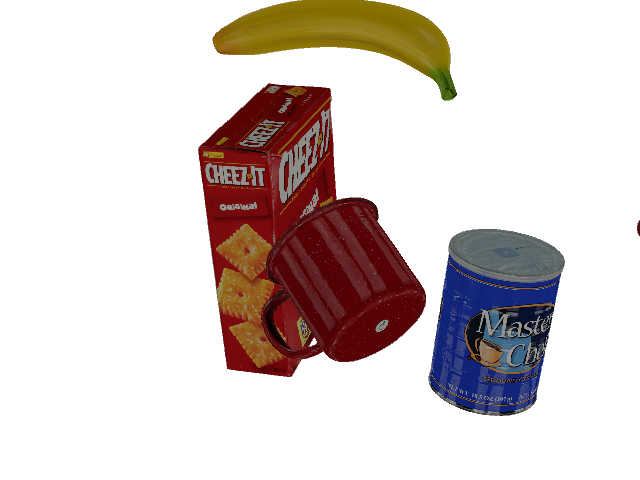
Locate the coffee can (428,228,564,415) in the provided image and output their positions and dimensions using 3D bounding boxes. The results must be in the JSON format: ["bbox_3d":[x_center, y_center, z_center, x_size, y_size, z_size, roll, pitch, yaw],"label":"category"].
[{"bbox_3d":[0.158,0.073,0.973,0.103,0.140,0.103,5,23,-2],"label":"coffee can"}]

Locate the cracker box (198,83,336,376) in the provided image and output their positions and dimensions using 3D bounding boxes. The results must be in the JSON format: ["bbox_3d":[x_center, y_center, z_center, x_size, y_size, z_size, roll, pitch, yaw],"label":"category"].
[{"bbox_3d":[-0.036,-0.012,0.952,0.072,0.214,0.164,5,28,17],"label":"cracker box"}]

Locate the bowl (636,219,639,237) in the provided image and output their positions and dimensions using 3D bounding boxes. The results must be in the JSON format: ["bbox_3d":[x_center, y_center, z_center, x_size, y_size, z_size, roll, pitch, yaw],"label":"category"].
[{"bbox_3d":[0.421,0.016,1.147,0.162,0.055,0.162,-1,25,0],"label":"bowl"}]

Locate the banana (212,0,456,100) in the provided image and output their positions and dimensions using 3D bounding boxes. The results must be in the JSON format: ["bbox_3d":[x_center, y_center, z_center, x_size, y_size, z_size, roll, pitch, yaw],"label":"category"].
[{"bbox_3d":[0.017,-0.156,0.814,0.198,0.069,0.037,13,-40,18],"label":"banana"}]

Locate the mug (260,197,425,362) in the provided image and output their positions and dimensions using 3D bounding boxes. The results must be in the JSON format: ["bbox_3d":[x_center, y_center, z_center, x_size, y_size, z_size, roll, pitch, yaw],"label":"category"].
[{"bbox_3d":[0.011,0.038,0.747,0.117,0.081,0.093,-36,-28,5],"label":"mug"}]
